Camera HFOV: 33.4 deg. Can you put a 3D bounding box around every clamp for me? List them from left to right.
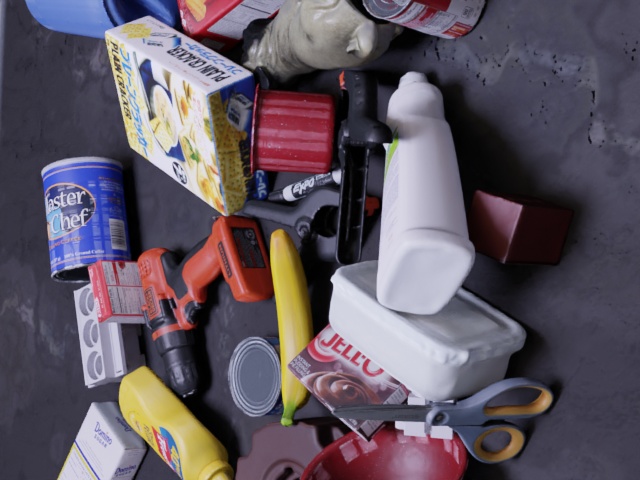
[{"bbox_3d":[-0.007,0.001,1.113,0.172,0.039,0.120,-14,93,42],"label":"clamp"},{"bbox_3d":[0.039,-0.102,1.012,0.165,0.036,0.210,106,168,-50],"label":"clamp"}]

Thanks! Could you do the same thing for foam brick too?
[{"bbox_3d":[0.168,-0.011,0.909,0.053,0.078,0.051,25,106,43],"label":"foam brick"}]

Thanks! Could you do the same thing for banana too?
[{"bbox_3d":[-0.026,0.087,1.094,0.037,0.069,0.198,-5,90,3],"label":"banana"}]

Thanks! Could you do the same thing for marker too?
[{"bbox_3d":[-0.012,-0.056,1.135,0.121,0.020,0.020,-18,74,43],"label":"marker"}]

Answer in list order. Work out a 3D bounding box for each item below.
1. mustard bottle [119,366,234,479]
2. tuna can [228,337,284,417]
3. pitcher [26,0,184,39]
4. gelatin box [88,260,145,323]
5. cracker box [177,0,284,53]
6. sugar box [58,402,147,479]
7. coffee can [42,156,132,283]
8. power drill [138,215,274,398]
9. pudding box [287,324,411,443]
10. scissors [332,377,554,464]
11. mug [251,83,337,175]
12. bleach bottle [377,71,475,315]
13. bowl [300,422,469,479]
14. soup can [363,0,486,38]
[{"bbox_3d":[-0.157,0.230,1.218,0.192,0.058,0.096,36,143,39],"label":"mustard bottle"},{"bbox_3d":[-0.059,0.148,1.156,0.086,0.033,0.086,-5,83,45],"label":"tuna can"},{"bbox_3d":[-0.279,-0.324,1.343,0.243,0.144,0.149,14,98,48],"label":"pitcher"},{"bbox_3d":[-0.234,0.064,1.298,0.030,0.089,0.073,-32,65,39],"label":"gelatin box"},{"bbox_3d":[-0.079,-0.334,1.187,0.214,0.071,0.164,-29,67,39],"label":"cracker box"},{"bbox_3d":[-0.287,0.304,1.366,0.093,0.048,0.176,45,114,38],"label":"sugar box"},{"bbox_3d":[-0.296,-0.024,1.359,0.103,0.102,0.140,-20,73,43],"label":"coffee can"},{"bbox_3d":[-0.132,0.068,1.219,0.188,0.057,0.184,-32,69,38],"label":"power drill"},{"bbox_3d":[0.037,0.127,1.029,0.090,0.039,0.114,-44,51,-9],"label":"pudding box"},{"bbox_3d":[0.103,0.160,0.896,0.016,0.201,0.096,-122,29,-54],"label":"scissors"},{"bbox_3d":[-0.026,-0.108,1.095,0.117,0.081,0.093,98,176,-84],"label":"mug"},{"bbox_3d":[0.089,-0.062,0.948,0.103,0.068,0.250,112,165,-49],"label":"bleach bottle"},{"bbox_3d":[0.062,0.231,0.970,0.162,0.161,0.055,5,123,45],"label":"bowl"},{"bbox_3d":[0.096,-0.227,0.981,0.069,0.102,0.068,-5,83,45],"label":"soup can"}]
